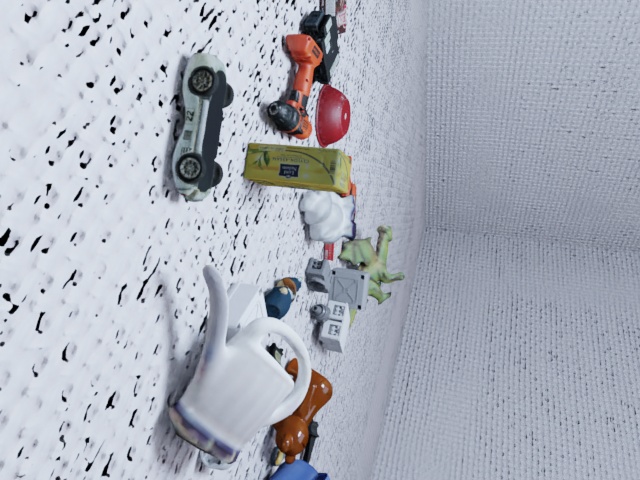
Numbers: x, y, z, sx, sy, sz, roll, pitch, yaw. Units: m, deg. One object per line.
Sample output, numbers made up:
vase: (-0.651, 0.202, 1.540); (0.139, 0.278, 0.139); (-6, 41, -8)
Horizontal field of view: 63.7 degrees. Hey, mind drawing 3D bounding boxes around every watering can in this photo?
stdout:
watering can: (-0.135, 0.200, 0.772); (0.227, 0.105, 0.341); (-49, 133, -16)

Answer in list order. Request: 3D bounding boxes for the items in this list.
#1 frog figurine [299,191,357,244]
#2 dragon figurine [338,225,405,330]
frog figurine: (0.004, -0.063, 1.248); (0.159, 0.123, 0.137); (9, 97, -37)
dragon figurine: (0.125, 0.105, 1.640); (0.417, 0.122, 0.239); (-45, 116, -28)
